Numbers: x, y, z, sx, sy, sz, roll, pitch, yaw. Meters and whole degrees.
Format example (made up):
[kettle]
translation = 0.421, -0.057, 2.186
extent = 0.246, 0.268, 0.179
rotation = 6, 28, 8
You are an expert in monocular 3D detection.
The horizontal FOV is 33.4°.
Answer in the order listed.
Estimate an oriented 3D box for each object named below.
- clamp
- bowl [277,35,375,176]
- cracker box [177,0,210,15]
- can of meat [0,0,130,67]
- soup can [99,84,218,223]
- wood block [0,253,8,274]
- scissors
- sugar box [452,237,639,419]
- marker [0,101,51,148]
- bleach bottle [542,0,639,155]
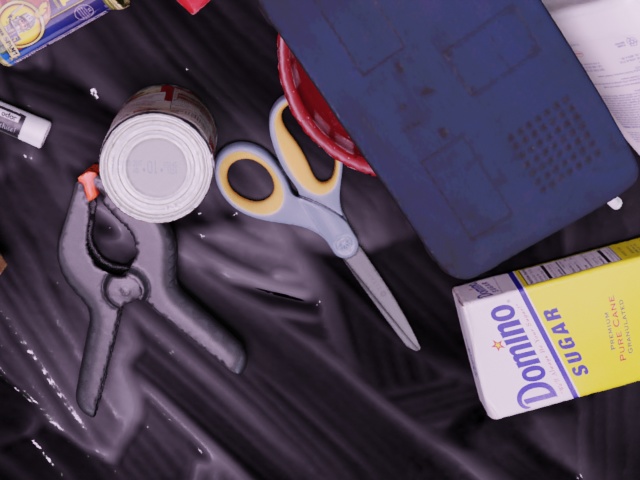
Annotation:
[clamp]
translation = -0.135, 0.038, 0.715
extent = 0.120, 0.039, 0.171
rotation = -26, 102, -2
[bowl]
translation = 0.052, -0.122, 0.671
extent = 0.162, 0.055, 0.162
rotation = -1, 106, -4
[cracker box]
translation = -0.053, -0.260, 0.589
extent = 0.214, 0.072, 0.164
rotation = -41, 131, 8
[can of meat]
translation = -0.178, -0.166, 0.642
extent = 0.084, 0.057, 0.102
rotation = -27, 106, 7
[soup can]
translation = -0.097, -0.055, 0.656
extent = 0.068, 0.102, 0.068
rotation = -1, 107, -4
[wood block]
translation = -0.286, -0.040, 0.631
extent = 0.090, 0.091, 0.206
rotation = -28, 105, 4
[scissors]
translation = -0.005, 0.001, 0.725
extent = 0.096, 0.016, 0.202
rotation = -18, 107, 3
[sugar box]
translation = 0.189, 0.056, 0.739
extent = 0.176, 0.048, 0.093
rotation = -17, 107, 0
[marker]
translation = -0.231, -0.091, 0.679
extent = 0.121, 0.020, 0.020
rotation = 23, 103, -10
[bleach bottle]
translation = 0.242, -0.070, 0.688
extent = 0.068, 0.103, 0.250
rotation = -48, 113, -18
